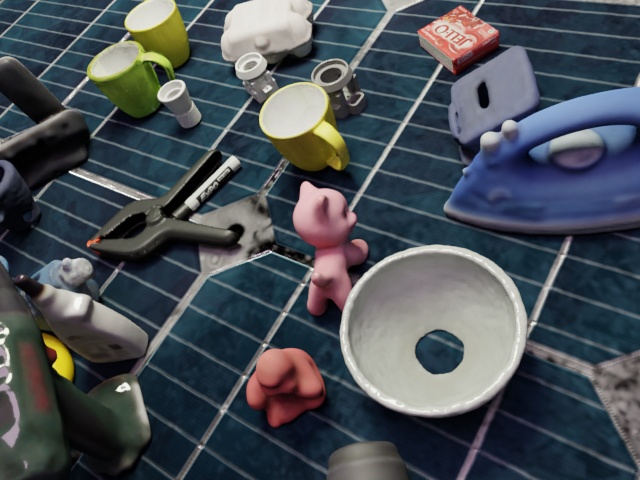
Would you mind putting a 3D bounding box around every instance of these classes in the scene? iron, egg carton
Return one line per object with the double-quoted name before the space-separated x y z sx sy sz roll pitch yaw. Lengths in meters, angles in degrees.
"iron" 0.243 -0.086 0.562 0.257 0.142 0.118 -10 54 14
"egg carton" -0.081 -0.324 0.892 0.150 0.070 0.107 -9 55 15

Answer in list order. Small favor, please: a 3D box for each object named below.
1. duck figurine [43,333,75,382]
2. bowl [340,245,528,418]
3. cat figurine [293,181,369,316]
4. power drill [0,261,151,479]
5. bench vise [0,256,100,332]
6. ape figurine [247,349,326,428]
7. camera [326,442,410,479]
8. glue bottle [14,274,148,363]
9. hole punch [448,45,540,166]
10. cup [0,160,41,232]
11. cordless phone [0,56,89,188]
"duck figurine" -0.339 0.145 0.657 0.077 0.086 0.104 -25 52 3
"bowl" 0.107 0.092 0.533 0.167 0.075 0.167 -10 54 14
"cat figurine" 0.006 0.002 0.606 0.067 0.118 0.128 -6 55 17
"power drill" -0.256 0.142 0.551 0.075 0.209 0.229 -31 52 -2
"bench vise" -0.376 0.044 0.655 0.207 0.220 0.121 -33 52 -3
"ape figurine" -0.036 0.133 0.548 0.077 0.092 0.076 8 60 25
"camera" 0.058 0.226 0.443 0.143 0.101 0.136 -17 53 9
"glue bottle" -0.262 0.083 0.615 0.078 0.173 0.037 -9 55 15
"hole punch" 0.197 -0.153 0.656 0.101 0.091 0.108 -10 54 14
"cup" -0.450 -0.046 0.824 0.091 0.095 0.117 -30 52 -1
"cordless phone" -0.453 -0.181 0.861 0.147 0.185 0.094 -32 52 -2
